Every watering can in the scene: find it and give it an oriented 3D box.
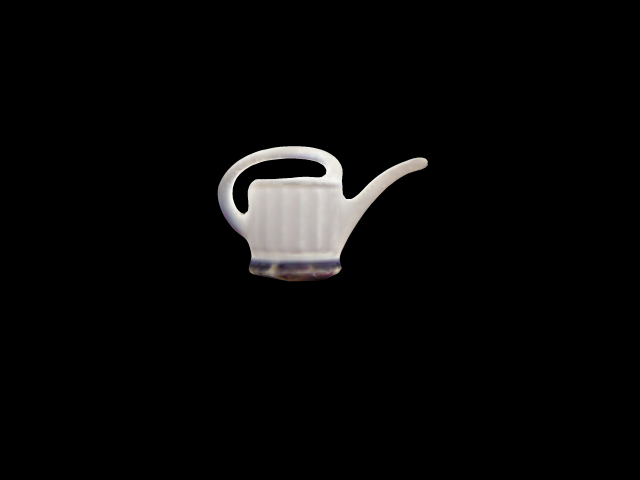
[{"bbox_3d":[0.003,-0.043,0.850,0.347,0.224,0.104,0,3,4],"label":"watering can"}]
